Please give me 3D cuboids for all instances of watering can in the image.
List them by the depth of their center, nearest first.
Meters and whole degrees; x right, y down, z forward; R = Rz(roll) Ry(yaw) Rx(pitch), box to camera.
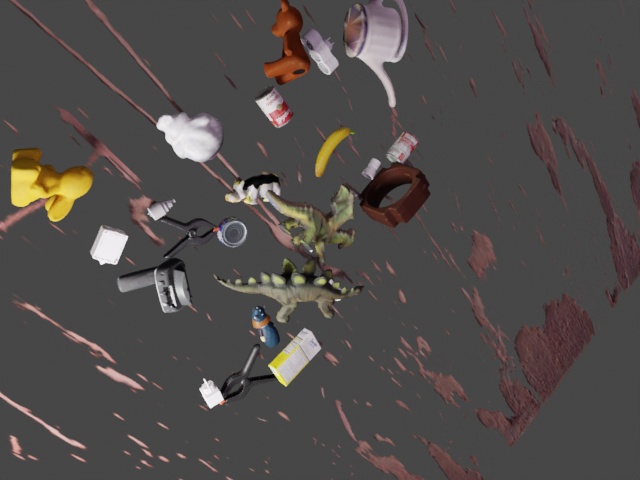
[{"bbox_3d":[0.176,-0.588,1.583,0.225,0.105,0.344,-5,106,-30],"label":"watering can"}]

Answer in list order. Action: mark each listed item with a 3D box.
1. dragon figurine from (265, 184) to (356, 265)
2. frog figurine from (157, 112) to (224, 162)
[{"bbox_3d":[0.005,-0.081,1.603,0.245,0.123,0.402,-46,136,-15],"label":"dragon figurine"},{"bbox_3d":[-0.336,-0.281,1.347,0.136,0.125,0.157,-44,137,10],"label":"frog figurine"}]
